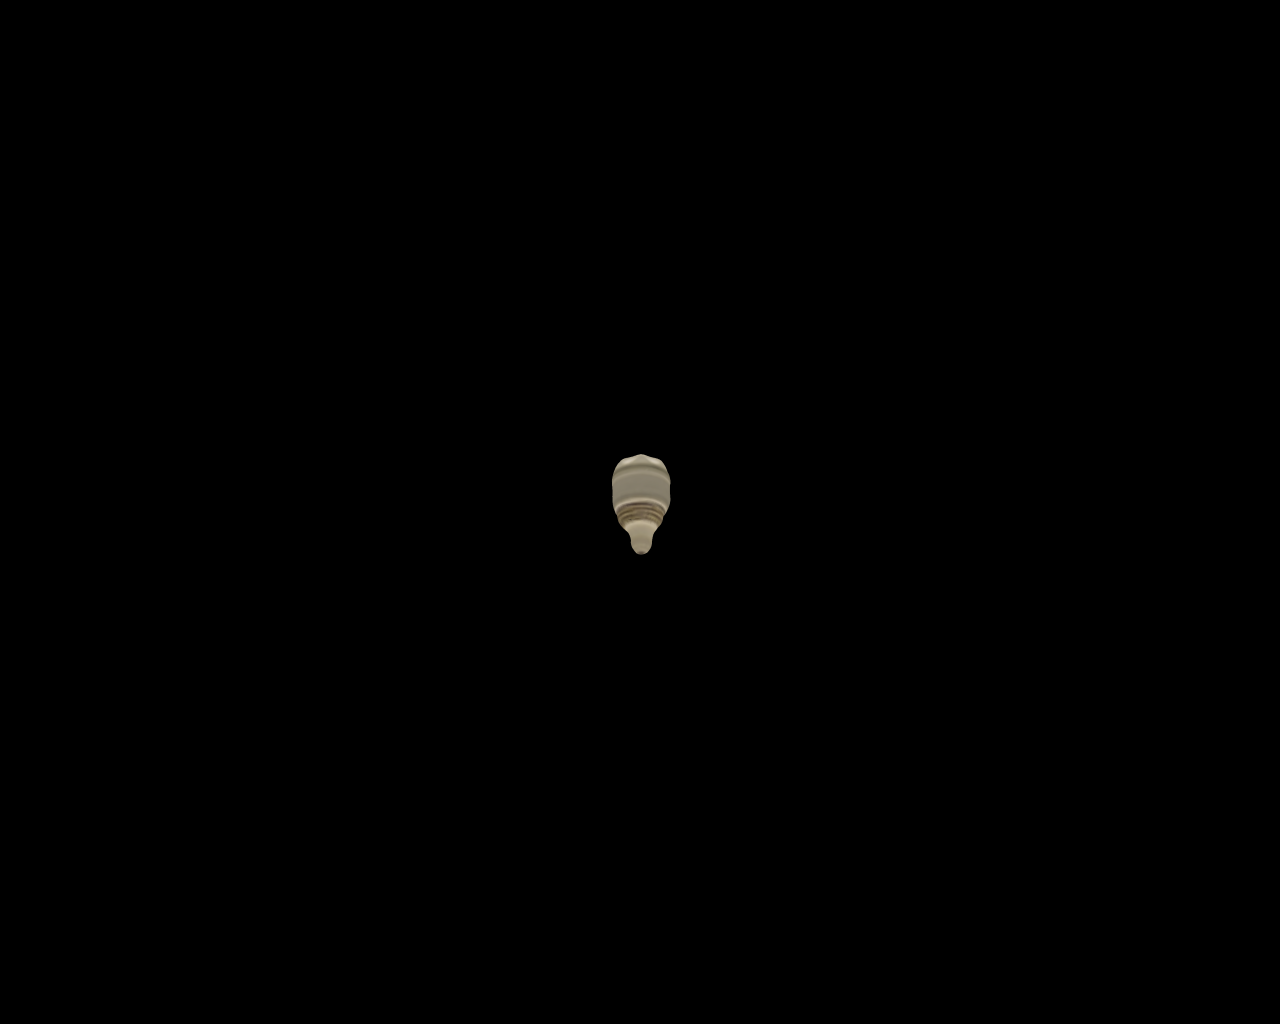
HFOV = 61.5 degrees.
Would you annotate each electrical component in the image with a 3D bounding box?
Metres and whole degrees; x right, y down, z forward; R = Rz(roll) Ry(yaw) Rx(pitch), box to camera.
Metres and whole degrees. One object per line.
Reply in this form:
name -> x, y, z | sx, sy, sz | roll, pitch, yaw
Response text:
electrical component -> 0.001, -0.003, 0.650 | 0.035, 0.061, 0.035 | 0, -26, 0
